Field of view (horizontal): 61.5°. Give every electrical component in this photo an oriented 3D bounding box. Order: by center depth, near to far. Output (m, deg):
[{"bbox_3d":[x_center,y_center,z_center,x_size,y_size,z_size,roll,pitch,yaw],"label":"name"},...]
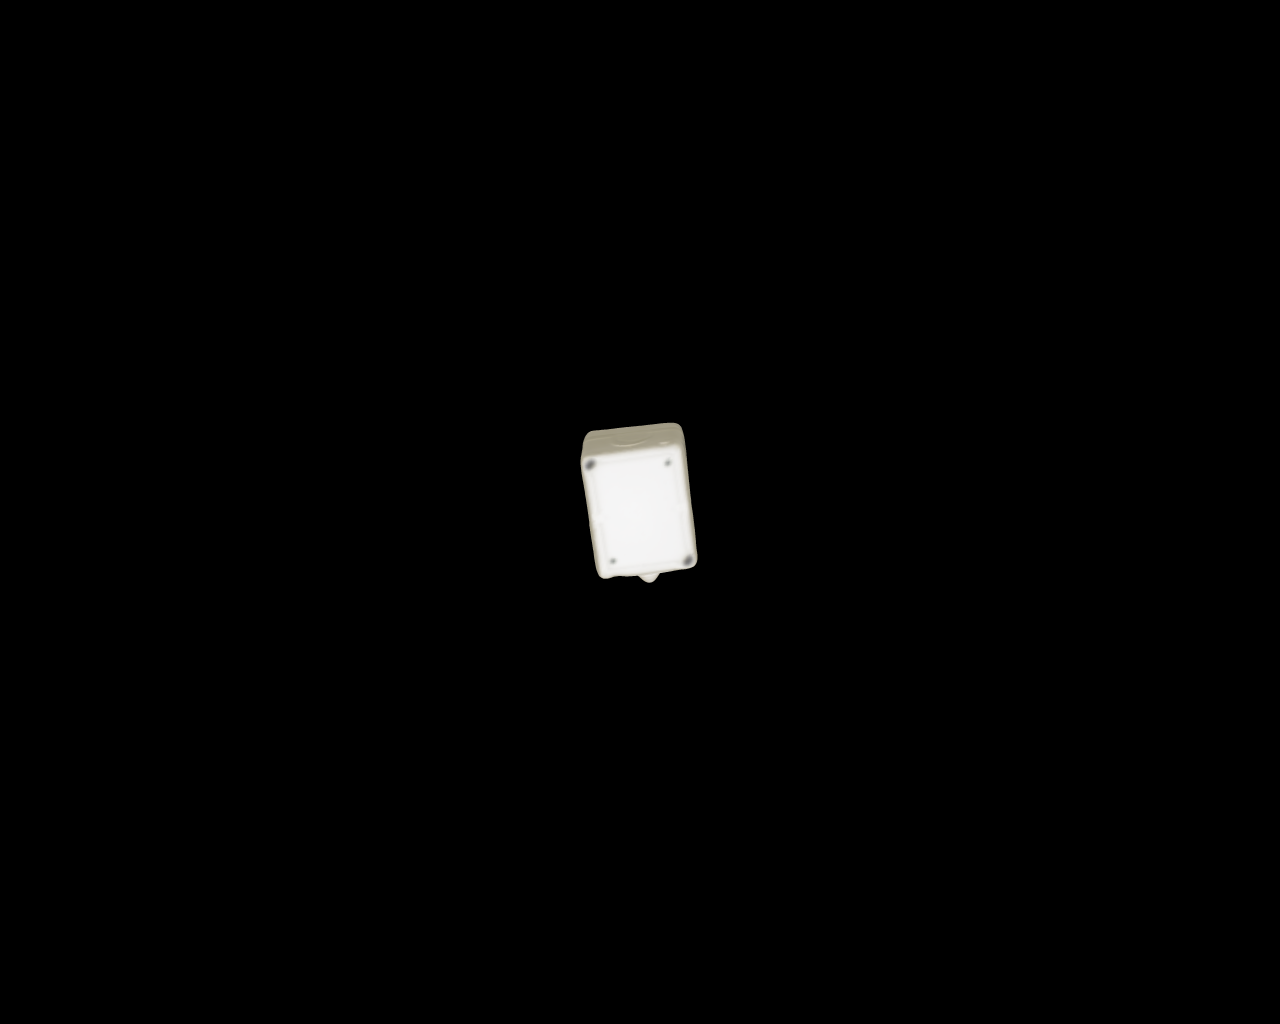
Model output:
[{"bbox_3d":[0.001,-0.003,0.650,0.062,0.096,0.061,-7,20,2],"label":"electrical component"}]
